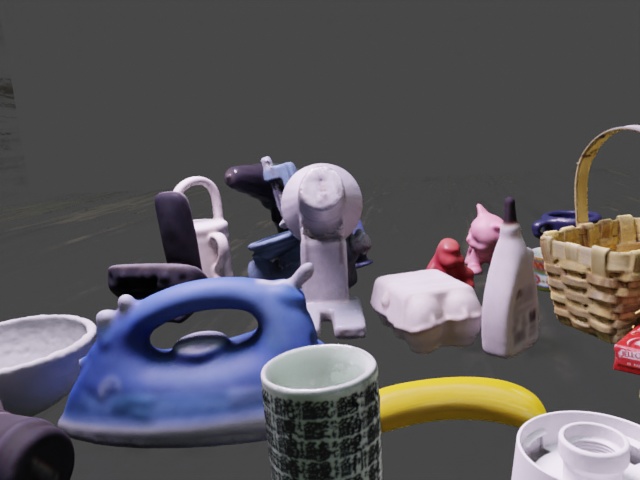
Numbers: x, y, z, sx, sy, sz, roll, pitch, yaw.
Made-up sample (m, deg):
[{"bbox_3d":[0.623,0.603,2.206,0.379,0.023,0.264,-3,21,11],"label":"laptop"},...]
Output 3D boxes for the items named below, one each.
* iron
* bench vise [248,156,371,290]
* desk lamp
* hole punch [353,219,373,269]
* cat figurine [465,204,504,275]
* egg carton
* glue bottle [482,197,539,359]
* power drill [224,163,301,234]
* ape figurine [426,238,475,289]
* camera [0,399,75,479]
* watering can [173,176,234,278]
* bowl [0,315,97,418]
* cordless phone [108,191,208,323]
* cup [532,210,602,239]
[{"bbox_3d":[-0.115,0.099,0.520,0.258,0.141,0.118,-5,11,-6],"label":"iron"},{"bbox_3d":[-0.021,-0.024,0.905,0.207,0.220,0.121,-2,12,9],"label":"bench vise"},{"bbox_3d":[0.007,0.003,0.775,0.118,0.213,0.203,-4,11,-1],"label":"desk lamp"},{"bbox_3d":[0.037,0.003,1.076,0.109,0.091,0.101,-6,12,-9],"label":"hole punch"},{"bbox_3d":[0.279,-0.005,0.967,0.067,0.118,0.128,-2,12,9],"label":"cat figurine"},{"bbox_3d":[0.126,0.083,0.703,0.107,0.069,0.150,-7,12,-15],"label":"egg carton"},{"bbox_3d":[0.210,0.039,0.631,0.078,0.173,0.037,-14,15,-41],"label":"glue bottle"},{"bbox_3d":[-0.067,-0.033,0.990,0.075,0.208,0.230,4,14,36],"label":"power drill"},{"bbox_3d":[0.183,0.044,0.822,0.078,0.092,0.076,-4,11,-2],"label":"ape figurine"},{"bbox_3d":[-0.258,0.154,0.399,0.136,0.101,0.143,0,12,20],"label":"camera"},{"bbox_3d":[-0.207,-0.008,0.952,0.172,0.194,0.101,2,13,28],"label":"watering can"},{"bbox_3d":[-0.307,0.135,0.575,0.167,0.075,0.167,-4,11,1],"label":"bowl"},{"bbox_3d":[-0.239,0.021,0.841,0.147,0.185,0.094,-2,12,11],"label":"cordless phone"},{"bbox_3d":[0.398,0.005,0.934,0.118,0.095,0.091,-7,12,-17],"label":"cup"}]
